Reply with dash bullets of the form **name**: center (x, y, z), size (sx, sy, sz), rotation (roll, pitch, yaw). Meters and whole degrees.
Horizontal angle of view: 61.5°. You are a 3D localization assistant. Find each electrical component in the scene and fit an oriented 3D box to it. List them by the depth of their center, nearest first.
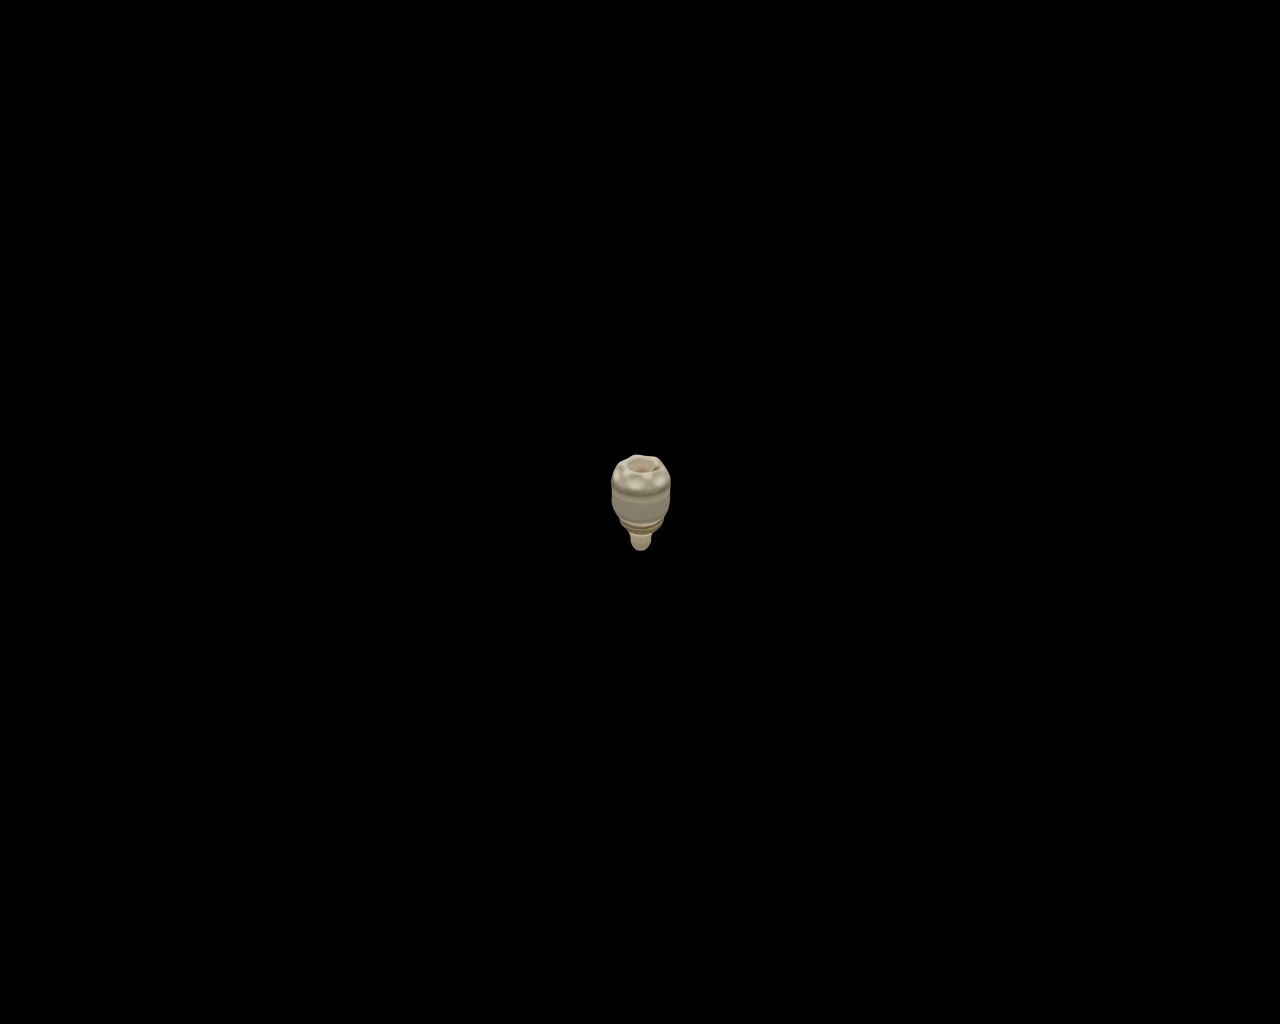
- **electrical component**: center (0.001, -0.003, 0.650), size (0.035, 0.061, 0.035), rotation (0, 32, 0)
